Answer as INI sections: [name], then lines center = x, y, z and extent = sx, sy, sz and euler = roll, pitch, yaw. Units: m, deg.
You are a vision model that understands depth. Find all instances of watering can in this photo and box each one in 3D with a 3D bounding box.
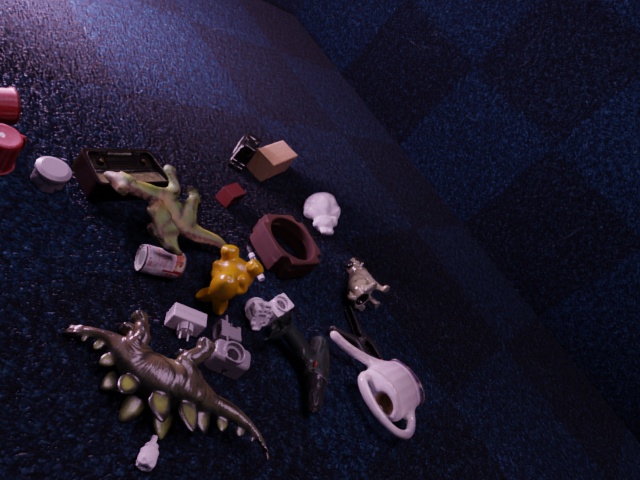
[watering can]
center = 0.176, 0.395, 1.480
extent = 0.224, 0.102, 0.353
euler = 0, 52, -53

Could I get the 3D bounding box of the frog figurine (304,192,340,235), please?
[frog figurine]
center = 0.006, -0.096, 1.900
extent = 0.137, 0.119, 0.163
euler = 6, 45, -1

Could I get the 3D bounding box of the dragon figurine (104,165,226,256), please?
[dragon figurine]
center = -0.367, -0.039, 1.301
extent = 0.405, 0.121, 0.248
euler = 47, 21, -21
